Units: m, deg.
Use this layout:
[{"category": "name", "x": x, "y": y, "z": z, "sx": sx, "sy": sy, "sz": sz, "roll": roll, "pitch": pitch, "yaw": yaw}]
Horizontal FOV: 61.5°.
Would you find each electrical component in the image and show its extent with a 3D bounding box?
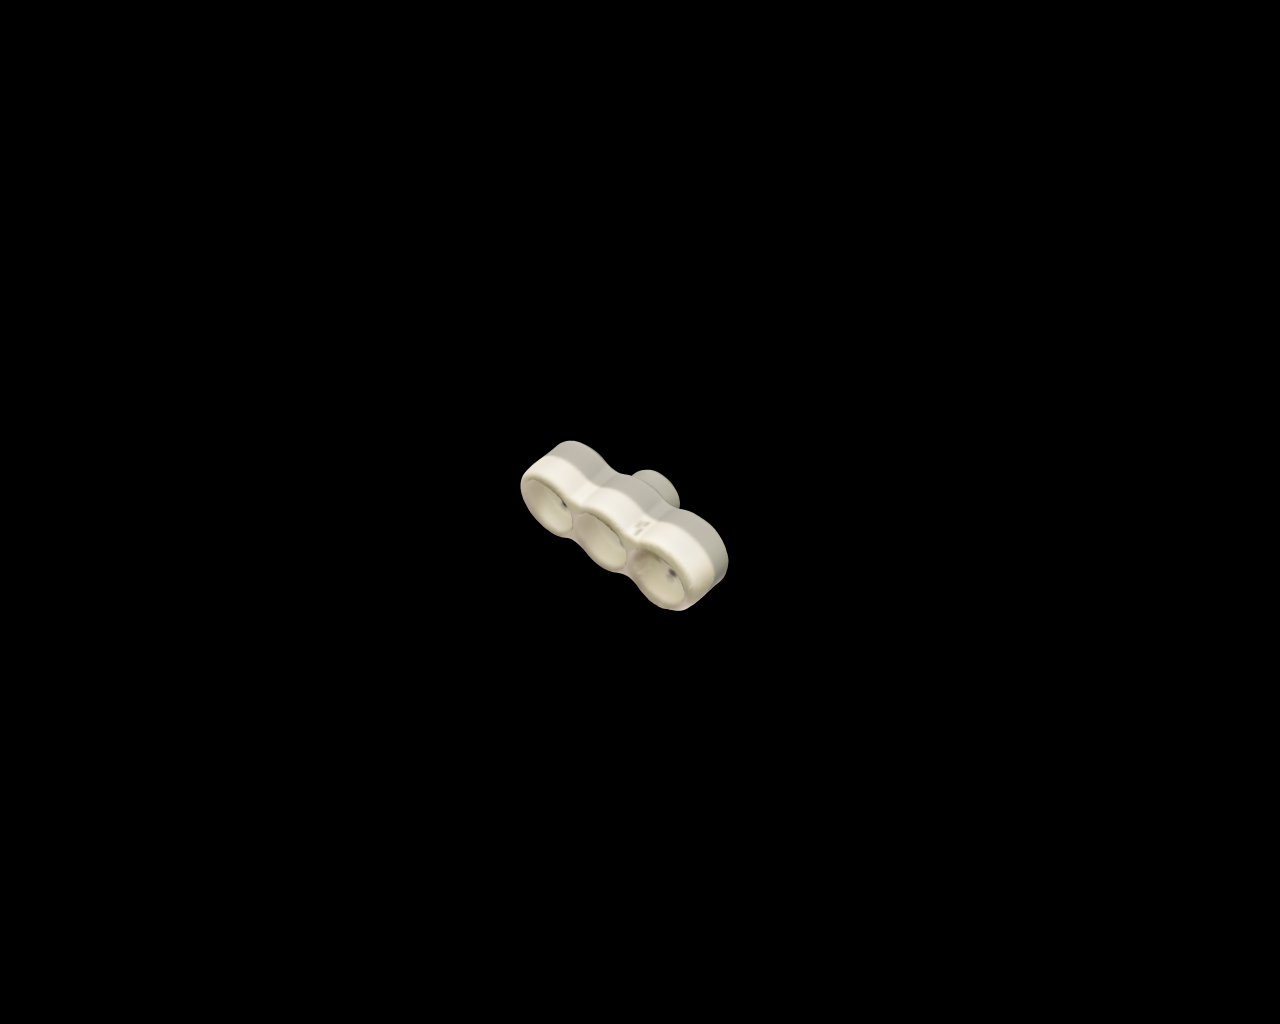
[{"category": "electrical component", "x": 0.001, "y": -0.003, "z": 0.650, "sx": 0.138, "sy": 0.052, "sz": 0.074, "roll": 32, "pitch": 55, "yaw": 27}]
